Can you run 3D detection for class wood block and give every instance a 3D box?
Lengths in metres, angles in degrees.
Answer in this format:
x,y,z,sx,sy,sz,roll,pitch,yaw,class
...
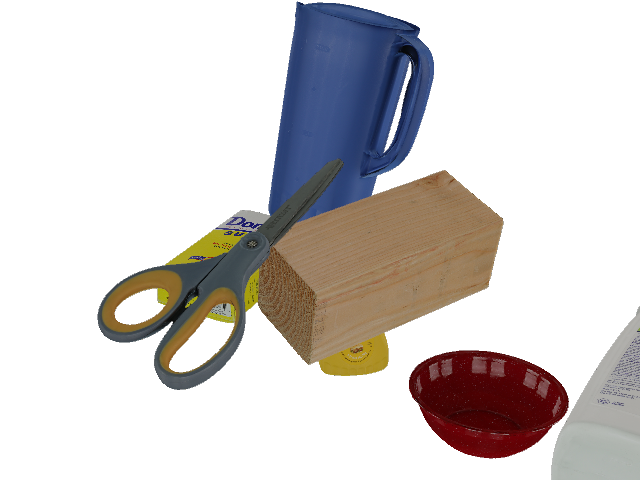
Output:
x,y,z,sx,sy,sz,roll,pitch,yaw,class
0.054,0.021,0.977,0.205,0.090,0.091,-20,46,-28,wood block

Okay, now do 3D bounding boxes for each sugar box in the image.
x,y,z,sx,sy,sz,roll,pitch,yaw,class
-0.087,0.023,1.135,0.093,0.048,0.176,14,31,21,sugar box

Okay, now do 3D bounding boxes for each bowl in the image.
x,y,z,sx,sy,sz,roll,pitch,yaw,class
0.169,0.175,1.094,0.162,0.055,0.162,2,24,-1,bowl

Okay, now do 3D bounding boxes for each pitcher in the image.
x,y,z,sx,sy,sz,roll,pitch,yaw,class
0.025,-0.126,1.145,0.145,0.243,0.149,10,18,-7,pitcher

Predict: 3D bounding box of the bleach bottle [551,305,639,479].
x,y,z,sx,sy,sz,roll,pitch,yaw,class
0.230,0.089,0.668,0.103,0.068,0.250,17,29,25,bleach bottle

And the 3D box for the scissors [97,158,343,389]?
x,y,z,sx,sy,sz,roll,pitch,yaw,class
-0.062,0.007,0.650,0.096,0.016,0.201,12,47,16,scissors

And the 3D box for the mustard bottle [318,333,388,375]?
x,y,z,sx,sy,sz,roll,pitch,yaw,class
0.045,0.087,1.449,0.096,0.192,0.058,-3,21,-7,mustard bottle
